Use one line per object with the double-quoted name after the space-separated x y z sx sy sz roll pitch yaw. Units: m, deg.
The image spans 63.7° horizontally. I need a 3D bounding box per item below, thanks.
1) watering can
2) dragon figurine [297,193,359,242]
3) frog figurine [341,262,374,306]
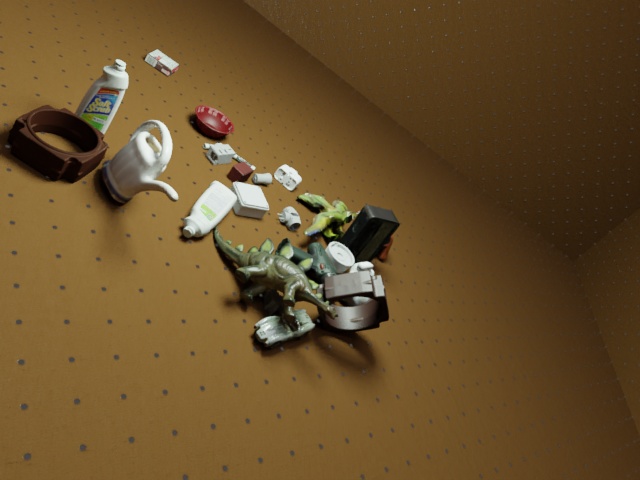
-0.475 -0.179 1.370 0.102 0.222 0.355 36 24 -47 "watering can"
0.006 -0.097 1.936 0.246 0.120 0.411 37 23 30 "dragon figurine"
0.136 0.143 1.666 0.137 0.157 0.125 3 47 -48 "frog figurine"
